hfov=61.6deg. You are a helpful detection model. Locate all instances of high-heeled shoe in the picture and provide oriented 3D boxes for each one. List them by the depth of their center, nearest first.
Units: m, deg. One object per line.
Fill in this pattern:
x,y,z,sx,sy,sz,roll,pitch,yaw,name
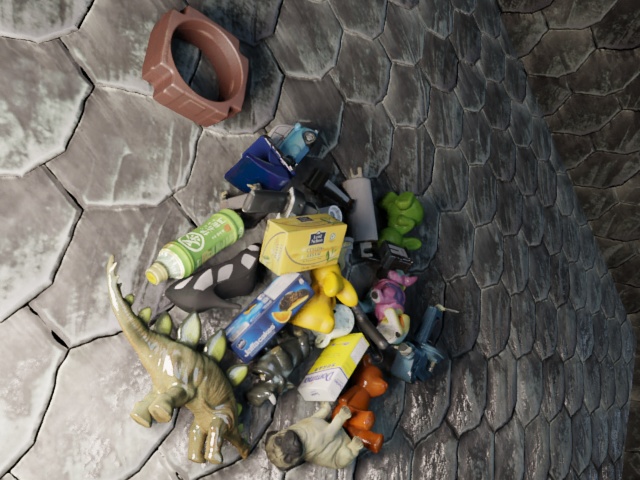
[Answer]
-0.203,0.066,1.073,0.249,0.145,0.086,-76,179,-61,high-heeled shoe

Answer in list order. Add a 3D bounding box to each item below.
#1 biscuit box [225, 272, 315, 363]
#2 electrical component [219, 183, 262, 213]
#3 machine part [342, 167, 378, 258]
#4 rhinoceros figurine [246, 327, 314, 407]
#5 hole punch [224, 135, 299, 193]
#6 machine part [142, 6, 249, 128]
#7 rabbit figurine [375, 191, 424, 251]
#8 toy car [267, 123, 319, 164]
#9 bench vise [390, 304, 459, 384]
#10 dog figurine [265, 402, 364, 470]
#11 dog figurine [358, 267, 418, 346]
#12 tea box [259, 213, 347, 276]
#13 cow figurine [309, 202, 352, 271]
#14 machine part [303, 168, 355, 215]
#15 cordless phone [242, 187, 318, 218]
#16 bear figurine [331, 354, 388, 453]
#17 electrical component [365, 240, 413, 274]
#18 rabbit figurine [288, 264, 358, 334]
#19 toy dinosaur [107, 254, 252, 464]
-0.105,0.149,1.079,0.203,0.059,0.062,-45,121,-17,biscuit box
-0.160,-0.087,1.122,0.078,0.102,0.045,-7,83,-75,electrical component
0.104,-0.074,1.413,0.079,0.079,0.243,3,78,-47,machine part
-0.087,0.263,1.121,0.190,0.073,0.112,-42,121,-47,rhinoceros figurine
-0.128,-0.143,1.146,0.115,0.142,0.092,48,45,-9,hole punch
-0.251,-0.349,1.100,0.201,0.087,0.201,23,64,-41,machine part
0.213,-0.032,1.518,0.159,0.121,0.170,49,66,-36,rabbit figurine
-0.084,-0.210,1.242,0.103,0.109,0.161,40,61,-4,toy car
0.273,0.273,1.451,0.223,0.129,0.240,43,68,-41,bench vise
-0.020,0.447,1.131,0.190,0.121,0.172,-25,95,-34,dog figurine
0.193,0.162,1.413,0.219,0.108,0.191,-21,76,-52,dog figurine
-0.032,0.006,1.101,0.169,0.068,0.098,-10,123,-42,tea box
-0.003,-0.004,1.276,0.127,0.085,0.194,-43,108,-40,cow figurine
0.027,-0.121,1.353,0.139,0.039,0.084,39,46,-7,machine part
-0.103,-0.039,1.113,0.184,0.089,0.146,0,122,-56,cordless phone
0.114,0.374,1.264,0.196,0.132,0.120,-46,129,-38,bear figurine
0.181,0.040,1.430,0.119,0.047,0.075,18,31,-20,electrical component
-0.002,0.112,1.171,0.121,0.162,0.173,28,71,-34,rabbit figurine
-0.240,0.235,0.939,0.470,0.105,0.198,58,37,-31,toy dinosaur
